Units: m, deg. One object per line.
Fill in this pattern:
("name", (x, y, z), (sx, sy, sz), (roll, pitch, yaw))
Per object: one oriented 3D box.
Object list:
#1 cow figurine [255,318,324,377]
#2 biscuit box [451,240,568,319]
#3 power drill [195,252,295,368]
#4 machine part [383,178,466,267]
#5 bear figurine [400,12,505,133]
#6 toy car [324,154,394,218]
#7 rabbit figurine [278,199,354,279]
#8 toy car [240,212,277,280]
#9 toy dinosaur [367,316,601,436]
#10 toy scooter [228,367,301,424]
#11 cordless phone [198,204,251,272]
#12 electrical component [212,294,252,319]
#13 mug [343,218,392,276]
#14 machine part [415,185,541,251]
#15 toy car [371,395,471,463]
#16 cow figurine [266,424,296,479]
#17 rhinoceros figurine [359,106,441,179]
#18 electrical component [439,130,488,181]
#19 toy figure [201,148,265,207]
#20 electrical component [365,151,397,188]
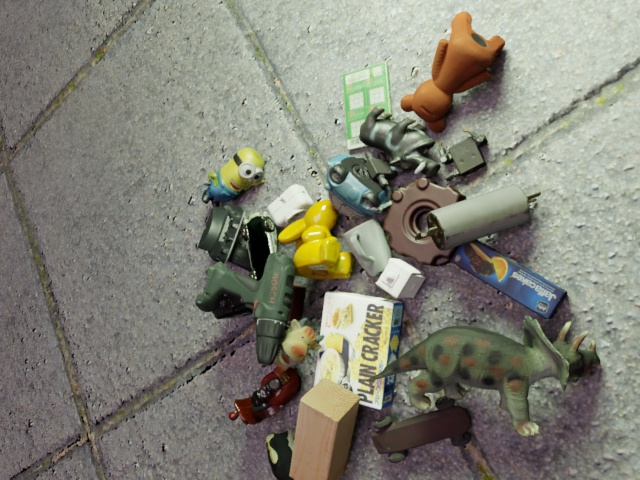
("cow figurine", (-0.065, 0.222, 1.148), (0.085, 0.195, 0.127), (44, 82, -10))
("biscuit box", (0.345, 0.066, 0.985), (0.203, 0.059, 0.062), (34, 102, 28))
("power drill", (-0.155, 0.131, 1.116), (0.208, 0.086, 0.232), (6, 72, 33))
("machine part", (0.214, -0.035, 1.073), (0.180, 0.056, 0.179), (-2, 86, 29))
("bear figurine", (0.257, -0.321, 1.058), (0.120, 0.132, 0.195), (31, 137, -5))
("toy car", (0.074, -0.102, 1.142), (0.162, 0.109, 0.103), (45, 130, 14))
("rabbit figurine", (-0.002, -0.004, 1.179), (0.162, 0.121, 0.173), (-9, 67, 38))
("toy car", (-0.129, 0.030, 1.218), (0.074, 0.056, 0.202), (-21, 66, 19))
("toy dinosaur", (0.271, 0.212, 0.941), (0.405, 0.131, 0.192), (5, 99, 21))
("toy scooter", (-0.130, 0.352, 1.188), (0.184, 0.135, 0.075), (-46, 65, 17))
("cordless phone", (-0.187, 0.003, 1.298), (0.184, 0.088, 0.146), (24, 97, 18))
("electrical component", (-0.187, 0.143, 1.252), (0.134, 0.115, 0.058), (-21, 73, 25))
("mug", (0.104, 0.019, 1.107), (0.081, 0.109, 0.107), (-30, 85, 19))
("machine part", (0.286, -0.041, 0.975), (0.243, 0.079, 0.079), (-19, 74, -5))
("toy car", (0.196, 0.368, 1.046), (0.202, 0.053, 0.089), (-27, 89, 25))
("cow figurine", (-0.070, 0.495, 1.162), (0.068, 0.098, 0.167), (-20, 75, 20))
("rhinoceros figurine", (0.164, -0.195, 1.097), (0.190, 0.073, 0.112), (35, 100, 20))
("electrical component", (0.281, -0.169, 1.053), (0.102, 0.045, 0.078), (-21, 74, 27))
("toy figure", (-0.215, -0.153, 1.316), (0.180, 0.082, 0.089), (-33, 72, 26))
("electrical component", (0.130, -0.148, 1.127), (0.021, 0.063, 0.094), (-53, 50, 42))
